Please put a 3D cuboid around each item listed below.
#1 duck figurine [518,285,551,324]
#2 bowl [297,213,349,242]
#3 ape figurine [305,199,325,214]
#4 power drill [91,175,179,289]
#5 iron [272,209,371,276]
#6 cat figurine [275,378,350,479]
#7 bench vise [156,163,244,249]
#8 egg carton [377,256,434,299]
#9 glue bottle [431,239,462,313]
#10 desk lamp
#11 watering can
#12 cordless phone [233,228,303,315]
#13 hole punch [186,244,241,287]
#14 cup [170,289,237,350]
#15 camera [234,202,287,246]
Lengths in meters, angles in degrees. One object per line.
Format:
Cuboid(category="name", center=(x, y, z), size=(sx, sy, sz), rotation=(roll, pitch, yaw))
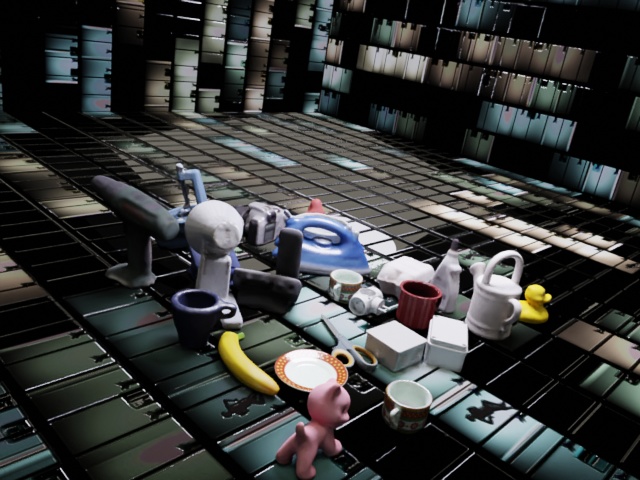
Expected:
Cuboid(category="duck figurine", center=(0.503, 0.148, 1.371), size=(0.104, 0.086, 0.077), rotation=(7, 21, -7))
Cuboid(category="bowl", center=(0.001, -0.014, 1.591), size=(0.167, 0.075, 0.167), rotation=(8, 21, -3))
Cuboid(category="ape figurine", center=(-0.014, -0.081, 1.736), size=(0.078, 0.092, 0.076), rotation=(0, 23, -23))
Cuboid(category="power drill", center=(-0.403, -0.013, 1.221), size=(0.229, 0.208, 0.076), rotation=(18, 22, 22))
Cuboid(category="iron", center=(0.013, 0.005, 1.451), size=(0.258, 0.141, 0.118), rotation=(8, 21, -4))
Cuboid(category="cat figurine", center=(-0.001, 0.256, 0.821), size=(0.067, 0.118, 0.128), rotation=(21, 23, 28))
Cuboid(category="bench vise", center=(-0.298, -0.080, 1.426), size=(0.208, 0.220, 0.121), rotation=(-1, 23, -26))
Cuboid(category="egg carton", center=(0.213, 0.093, 1.411), size=(0.107, 0.069, 0.151), rotation=(22, 24, 31))
Cuboid(category="glue bottle", center=(0.300, 0.079, 1.338), size=(0.037, 0.173, 0.078), rotation=(-3, 24, -30))
Cuboid(category="desk lamp", center=(-0.207, 0.041, 1.160), size=(0.118, 0.213, 0.202), rotation=(1, 22, -21))
Cuboid(category="watering can", center=(0.386, 0.110, 1.265), size=(0.101, 0.194, 0.172), rotation=(-9, 27, -40))
Cuboid(category="cordless phone", center=(-0.106, 0.052, 1.213), size=(0.147, 0.185, 0.094), rotation=(10, 21, 1))
Cuboid(category="hole punch", center=(-0.238, 0.050, 1.296), size=(0.109, 0.091, 0.100), rotation=(-4, 25, -32))
Cuboid(category="cup", center=(-0.213, 0.149, 1.041), size=(0.118, 0.095, 0.091), rotation=(6, 21, -9))
Cuboid(category="camera", center=(-0.178, -0.061, 1.599), size=(0.136, 0.101, 0.143), rotation=(20, 23, 26))
